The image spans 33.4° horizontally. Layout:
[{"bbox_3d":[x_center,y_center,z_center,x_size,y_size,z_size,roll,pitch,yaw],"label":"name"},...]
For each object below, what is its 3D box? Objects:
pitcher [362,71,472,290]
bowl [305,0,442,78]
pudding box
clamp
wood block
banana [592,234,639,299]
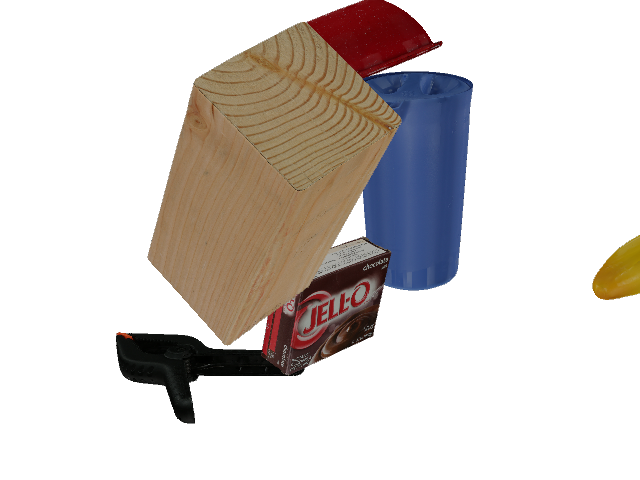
[{"bbox_3d":[0.115,-0.074,1.251,0.149,0.243,0.145,-5,23,-7],"label":"pitcher"},{"bbox_3d":[0.013,-0.153,0.857,0.162,0.055,0.162,-21,8,3],"label":"bowl"},{"bbox_3d":[0.005,0.054,0.909,0.039,0.090,0.113,31,35,32],"label":"pudding box"},{"bbox_3d":[-0.144,0.131,1.085,0.210,0.036,0.164,9,18,34],"label":"clamp"},{"bbox_3d":[-0.038,-0.029,0.687,0.090,0.091,0.206,-35,-15,-31],"label":"wood block"},{"bbox_3d":[0.278,0.008,0.725,0.198,0.037,0.069,-2,35,0],"label":"banana"}]
